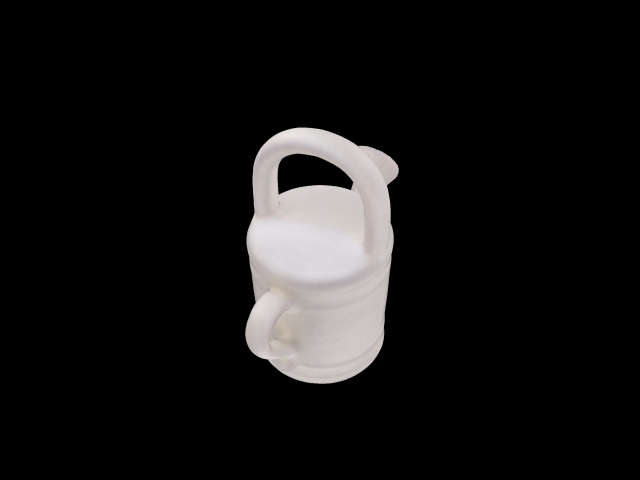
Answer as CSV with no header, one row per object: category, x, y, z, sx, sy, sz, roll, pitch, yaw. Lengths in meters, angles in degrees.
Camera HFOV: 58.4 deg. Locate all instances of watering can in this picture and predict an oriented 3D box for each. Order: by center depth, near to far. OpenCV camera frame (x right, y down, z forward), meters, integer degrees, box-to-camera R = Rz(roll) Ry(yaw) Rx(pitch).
watering can,0.002,0.001,0.401,0.101,0.194,0.173,5,45,5
